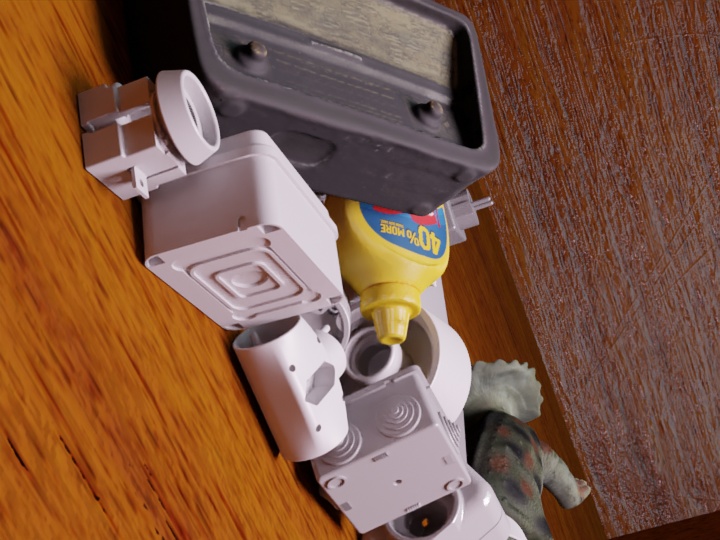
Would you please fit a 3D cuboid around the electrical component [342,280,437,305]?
[{"bbox_3d":[0.000,0.000,0.821,0.062,0.096,0.061,0,69,-43],"label":"electrical component"}]

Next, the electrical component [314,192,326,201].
[{"bbox_3d":[-0.054,-0.127,0.826,0.089,0.062,0.150,-18,90,-78],"label":"electrical component"}]

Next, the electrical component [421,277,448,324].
[{"bbox_3d":[0.040,0.022,1.038,0.186,0.060,0.105,-94,161,-51],"label":"electrical component"}]

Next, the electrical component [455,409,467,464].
[{"bbox_3d":[0.039,0.121,0.840,0.113,0.078,0.057,-84,156,-64],"label":"electrical component"}]

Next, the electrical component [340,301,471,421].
[{"bbox_3d":[0.018,0.069,0.760,0.060,0.108,0.108,45,29,-53],"label":"electrical component"}]

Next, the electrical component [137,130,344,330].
[{"bbox_3d":[-0.062,-0.019,0.584,0.113,0.078,0.057,51,27,-60],"label":"electrical component"}]

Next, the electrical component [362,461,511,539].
[{"bbox_3d":[0.052,0.183,0.757,0.054,0.095,0.059,39,-17,48],"label":"electrical component"}]

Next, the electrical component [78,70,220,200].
[{"bbox_3d":[-0.102,-0.069,0.527,0.048,0.055,0.066,49,25,-62],"label":"electrical component"}]

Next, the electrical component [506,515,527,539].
[{"bbox_3d":[0.095,0.246,0.876,0.064,0.099,0.099,-96,164,-69],"label":"electrical component"}]

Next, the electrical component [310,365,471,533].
[{"bbox_3d":[0.017,0.119,0.696,0.099,0.100,0.048,61,5,-48],"label":"electrical component"}]

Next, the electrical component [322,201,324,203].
[{"bbox_3d":[-0.019,-0.090,0.985,0.040,0.040,0.078,55,20,-54],"label":"electrical component"}]

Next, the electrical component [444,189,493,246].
[{"bbox_3d":[0.093,-0.056,1.054,0.066,0.077,0.047,31,42,-73],"label":"electrical component"}]

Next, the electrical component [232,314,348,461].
[{"bbox_3d":[-0.033,0.061,0.649,0.079,0.043,0.077,-47,120,-53],"label":"electrical component"}]

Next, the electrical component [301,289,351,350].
[{"bbox_3d":[-0.033,0.032,0.706,0.047,0.055,0.055,-75,145,-76],"label":"electrical component"}]
